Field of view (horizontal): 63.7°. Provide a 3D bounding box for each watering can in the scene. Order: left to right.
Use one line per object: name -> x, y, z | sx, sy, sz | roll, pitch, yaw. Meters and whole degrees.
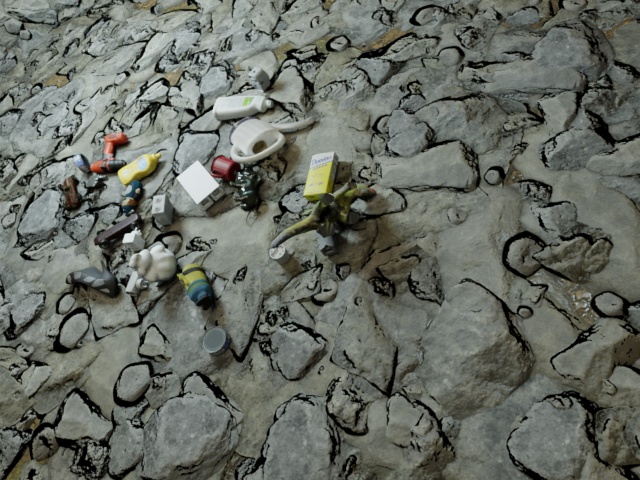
watering can -> -0.206, -0.407, 1.978 | 0.351, 0.101, 0.227 | -36, 50, -20

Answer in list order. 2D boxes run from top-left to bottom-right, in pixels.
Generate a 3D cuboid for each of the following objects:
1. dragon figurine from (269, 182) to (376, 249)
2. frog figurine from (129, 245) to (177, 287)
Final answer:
dragon figurine -> 0.005, -0.083, 1.643 | 0.412, 0.121, 0.243 | -26, 7, -11
frog figurine -> -0.574, 0.078, 1.780 | 0.122, 0.140, 0.156 | 1, -29, 22
